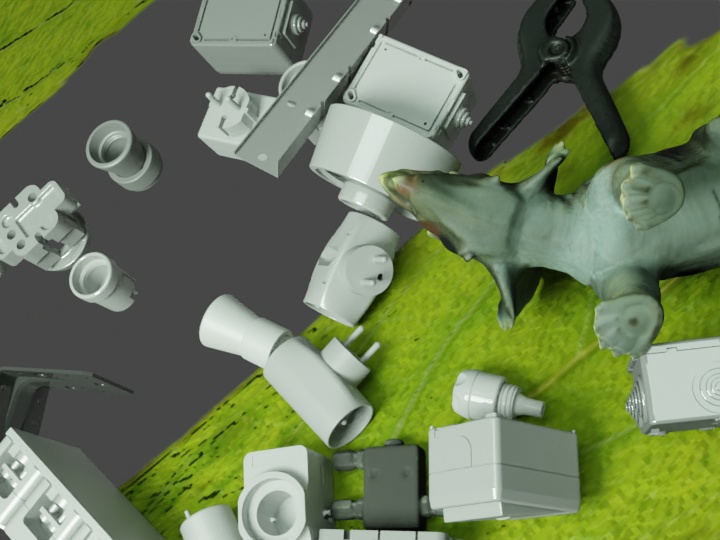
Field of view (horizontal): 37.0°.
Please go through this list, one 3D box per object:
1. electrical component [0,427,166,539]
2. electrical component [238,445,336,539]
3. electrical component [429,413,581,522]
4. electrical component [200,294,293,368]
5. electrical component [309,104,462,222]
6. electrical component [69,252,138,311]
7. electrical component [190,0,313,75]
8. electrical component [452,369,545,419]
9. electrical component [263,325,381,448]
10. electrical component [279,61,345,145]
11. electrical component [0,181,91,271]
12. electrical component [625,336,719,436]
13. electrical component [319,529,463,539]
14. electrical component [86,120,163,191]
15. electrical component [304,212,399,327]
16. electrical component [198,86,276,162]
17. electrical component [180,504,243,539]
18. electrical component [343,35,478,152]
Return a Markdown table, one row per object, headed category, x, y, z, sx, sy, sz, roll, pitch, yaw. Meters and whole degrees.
| category | x | y | z | sx | sy | sz | roll | pitch | yaw |
| --- | --- | --- | --- | --- | --- | --- | --- | --- | --- |
| electrical component | -0.210 | 0.193 | 0.795 | 0.150 | 0.089 | 0.061 | 37 | 88 | 29 |
| electrical component | -0.051 | 0.173 | 0.758 | 0.050 | 0.056 | 0.089 | -11 | 67 | 18 |
| electrical component | 0.098 | 0.133 | 0.695 | 0.062 | 0.096 | 0.061 | -21 | 60 | 46 |
| electrical component | -0.085 | 0.051 | 0.826 | 0.065 | 0.044 | 0.044 | 24 | 81 | 23 |
| electrical component | 0.014 | -0.072 | 0.796 | 0.108 | 0.108 | 0.060 | 23 | 87 | 27 |
| electrical component | -0.210 | 0.011 | 0.888 | 0.040 | 0.046 | 0.040 | -8 | 68 | 19 |
| electrical component | -0.083 | -0.202 | 0.907 | 0.096 | 0.061 | 0.061 | 5 | 73 | 23 |
| electrical component | 0.097 | 0.090 | 0.741 | 0.061 | 0.035 | 0.035 | 11 | 75 | 23 |
| electrical component | -0.019 | 0.076 | 0.788 | 0.079 | 0.043 | 0.077 | -47 | 61 | 0 |
| electrical component | -0.035 | -0.137 | 0.866 | 0.048 | 0.055 | 0.066 | -20 | 65 | 14 |
| electrical component | -0.268 | -0.033 | 0.921 | 0.078 | 0.057 | 0.058 | -44 | 61 | 2 |
| electrical component | 0.215 | 0.072 | 0.662 | 0.100 | 0.099 | 0.048 | -7 | 76 | 9 |
| electrical component | 0.020 | 0.206 | 0.720 | 0.089 | 0.050 | 0.055 | -4 | 69 | 21 |
| electrical component | -0.200 | -0.096 | 0.918 | 0.045 | 0.055 | 0.045 | -7 | 68 | 19 |
| electrical component | 0.000 | 0.000 | 0.794 | 0.077 | 0.043 | 0.079 | -63 | 19 | -8 |
| electrical component | -0.098 | -0.124 | 0.875 | 0.066 | 0.077 | 0.047 | 14 | 77 | 26 |
| electrical component | -0.100 | 0.206 | 0.774 | 0.040 | 0.040 | 0.078 | -33 | 62 | 8 |
| electrical component | 0.046 | -0.128 | 0.831 | 0.096 | 0.061 | 0.061 | 27 | 82 | 20 |
